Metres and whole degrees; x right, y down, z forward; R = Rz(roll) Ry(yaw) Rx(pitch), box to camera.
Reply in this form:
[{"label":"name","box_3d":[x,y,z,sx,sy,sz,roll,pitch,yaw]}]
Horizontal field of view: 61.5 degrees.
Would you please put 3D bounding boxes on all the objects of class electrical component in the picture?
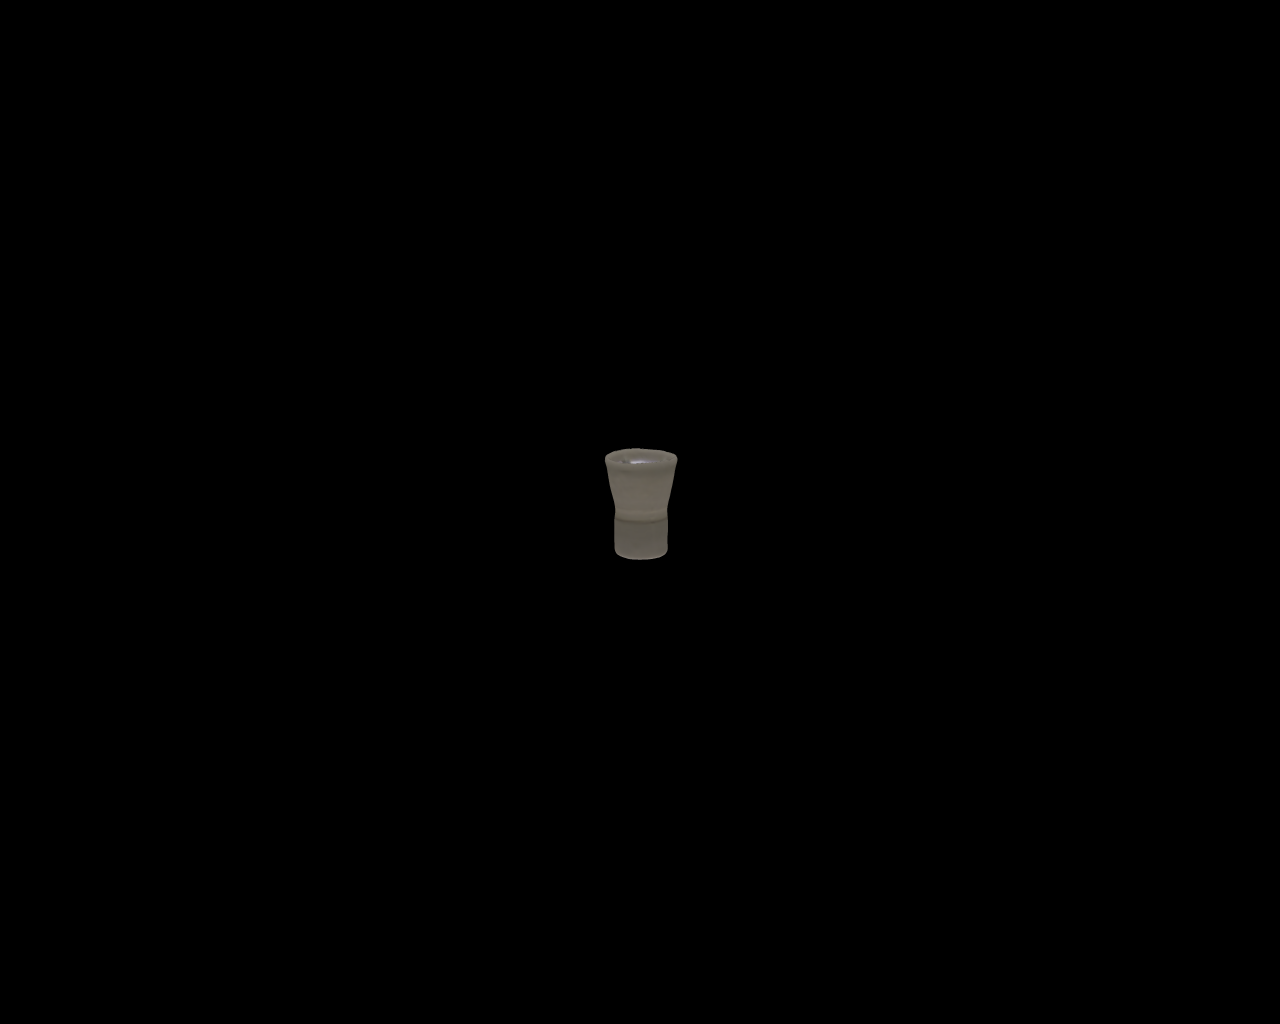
[{"label":"electrical component","box_3d":[0.001,-0.003,0.650,0.044,0.065,0.044,0,13,0]}]
